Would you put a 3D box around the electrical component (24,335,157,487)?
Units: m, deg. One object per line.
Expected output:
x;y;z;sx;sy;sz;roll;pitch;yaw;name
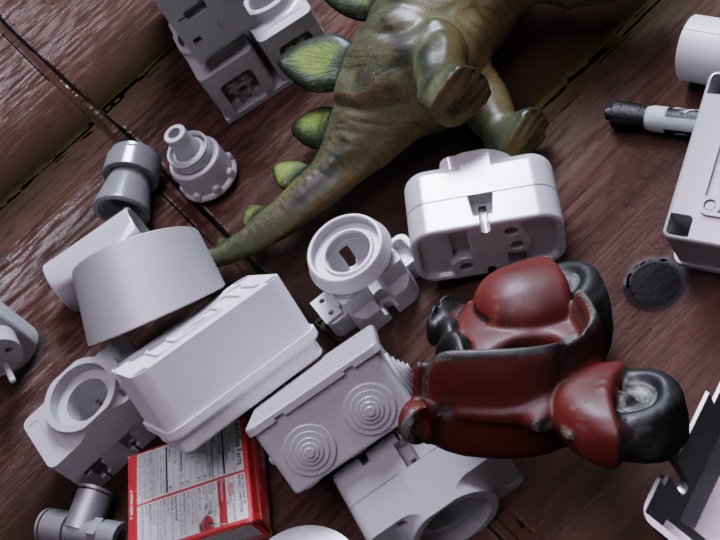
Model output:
-0.173;0.095;0.723;0.089;0.055;0.050;-43;51;-6;electrical component

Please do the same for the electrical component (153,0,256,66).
-0.144;-0.243;0.832;0.062;0.089;0.150;-34;51;1;electrical component

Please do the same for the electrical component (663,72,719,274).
0.242;-0.049;0.609;0.109;0.056;0.108;13;77;31;electrical component

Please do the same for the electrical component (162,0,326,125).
-0.109;-0.223;0.901;0.105;0.060;0.186;-33;51;2;electrical component

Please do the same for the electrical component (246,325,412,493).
-0.015;0.081;0.635;0.100;0.099;0.048;-34;93;1;electrical component

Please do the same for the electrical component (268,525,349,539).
-0.025;0.187;0.595;0.080;0.051;0.080;-12;54;18;electrical component

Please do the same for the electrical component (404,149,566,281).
0.078;-0.037;0.685;0.095;0.053;0.059;-9;55;7;electrical component

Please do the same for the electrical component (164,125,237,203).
-0.126;-0.085;0.816;0.048;0.062;0.048;-12;54;18;electrical component

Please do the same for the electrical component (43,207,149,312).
-0.185;0.004;0.796;0.077;0.044;0.079;-35;51;1;electrical component

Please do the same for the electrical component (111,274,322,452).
-0.089;0.057;0.675;0.113;0.057;0.078;-36;13;-20;electrical component

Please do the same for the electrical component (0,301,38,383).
-0.270;0.052;0.784;0.043;0.077;0.079;-38;51;-2;electrical component

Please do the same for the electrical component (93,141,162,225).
-0.181;-0.067;0.841;0.045;0.045;0.055;-7;56;21;electrical component

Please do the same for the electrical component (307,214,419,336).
0.000;0.000;0.703;0.078;0.057;0.058;-39;51;-3;electrical component

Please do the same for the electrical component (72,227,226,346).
-0.143;0.012;0.725;0.099;0.099;0.064;-23;80;10;electrical component

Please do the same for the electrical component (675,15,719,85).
0.248;-0.135;0.684;0.081;0.043;0.043;20;69;34;electrical component

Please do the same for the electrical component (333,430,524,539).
0.041;0.122;0.608;0.089;0.050;0.055;-35;50;1;electrical component
